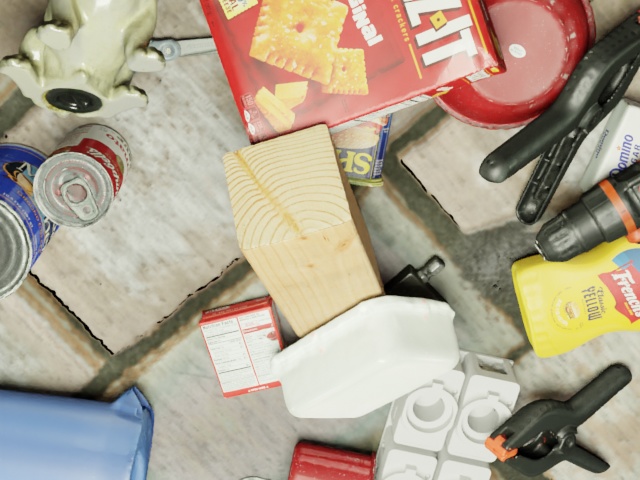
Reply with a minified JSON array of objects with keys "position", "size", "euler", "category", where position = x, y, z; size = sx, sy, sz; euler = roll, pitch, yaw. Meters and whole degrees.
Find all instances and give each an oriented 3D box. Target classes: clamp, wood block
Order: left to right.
[{"position":[-0.007,0.002,0.910],"size":[0.090,0.091,0.206],"euler":[-16,153,6],"category":"wood block"},{"position":[0.236,0.178,1.034],"size":[0.171,0.039,0.120],"euler":[2,104,-37],"category":"clamp"},{"position":[0.216,-0.109,0.916],"size":[0.036,0.164,0.210],"euler":[40,101,24],"category":"clamp"}]

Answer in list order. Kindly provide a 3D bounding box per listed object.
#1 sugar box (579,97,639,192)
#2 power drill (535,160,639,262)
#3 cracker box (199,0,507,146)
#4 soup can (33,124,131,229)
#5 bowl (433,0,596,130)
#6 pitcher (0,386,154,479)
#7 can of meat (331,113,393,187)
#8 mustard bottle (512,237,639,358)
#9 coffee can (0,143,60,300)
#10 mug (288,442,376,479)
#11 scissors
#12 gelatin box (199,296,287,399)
[{"position":[0.337,-0.057,0.973],"size":[0.176,0.048,0.093],"euler":[21,109,-3],"category":"sugar box"},{"position":[0.307,0.020,0.937],"size":[0.184,0.057,0.187],"euler":[-31,100,11],"category":"power drill"},{"position":[0.022,-0.178,0.861],"size":[0.214,0.072,0.164],"euler":[-18,91,17],"category":"cracker box"},{"position":[-0.207,-0.058,0.943],"size":[0.068,0.102,0.068],"euler":[0,110,0],"category":"soup can"},{"position":[0.165,-0.168,0.927],"size":[0.162,0.055,0.162],"euler":[0,111,0],"category":"bowl"},{"position":[-0.289,0.219,1.034],"size":[0.243,0.149,0.145],"euler":[9,139,0],"category":"pitcher"},{"position":[0.013,-0.100,0.953],"size":[0.102,0.057,0.084],"euler":[9,108,-4],"category":"can of meat"},{"position":[0.284,0.042,1.003],"size":[0.191,0.058,0.096],"euler":[-16,106,6],"category":"mustard bottle"},{"position":[-0.287,-0.018,0.939],"size":[0.103,0.140,0.103],"euler":[0,111,0],"category":"coffee can"},{"position":[0.006,0.256,1.076],"size":[0.081,0.093,0.117],"euler":[12,146,1],"category":"mug"},{"position":[-0.148,-0.184,0.942],"size":[0.202,0.016,0.096],"euler":[-20,109,7],"category":"scissors"},{"position":[-0.070,0.104,1.043],"size":[0.073,0.030,0.089],"euler":[-14,110,7],"category":"gelatin box"}]
